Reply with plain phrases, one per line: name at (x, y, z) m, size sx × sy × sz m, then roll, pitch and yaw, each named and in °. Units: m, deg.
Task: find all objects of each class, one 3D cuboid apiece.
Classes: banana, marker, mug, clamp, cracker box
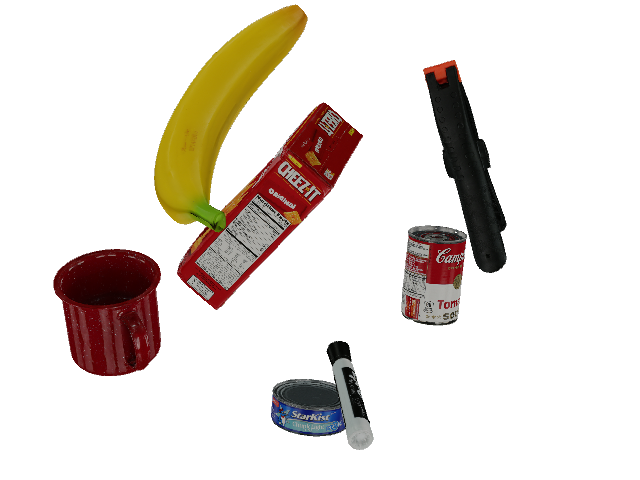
banana at (-0.062, -0.077, 0.678) m, size 0.070 × 0.197 × 0.037 m, roll 3°, pitch -38°, yaw 18°
marker at (0.022, 0.116, 0.828) m, size 0.020 × 0.020 × 0.121 m, roll 0°, pitch 29°, yaw -8°
mug at (-0.179, 0.071, 0.942) m, size 0.093 × 0.081 × 0.117 m, roll -20°, pitch 37°, yaw -29°
clamp at (0.121, -0.058, 0.872) m, size 0.039 × 0.171 × 0.120 m, roll -20°, pitch 21°, yaw 9°
cracker box at (-0.058, -0.042, 1.213) m, size 0.214 × 0.072 × 0.164 m, roll -46°, pitch 8°, yaw 28°

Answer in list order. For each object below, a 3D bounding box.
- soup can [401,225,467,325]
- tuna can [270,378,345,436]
soup can at (0.131, 0.040, 1.240) m, size 0.068 × 0.102 × 0.068 m, roll 4°, pitch 15°, yaw -1°
tuna can at (-0.011, 0.180, 1.153) m, size 0.086 × 0.034 × 0.086 m, roll 5°, pitch 12°, yaw -1°
